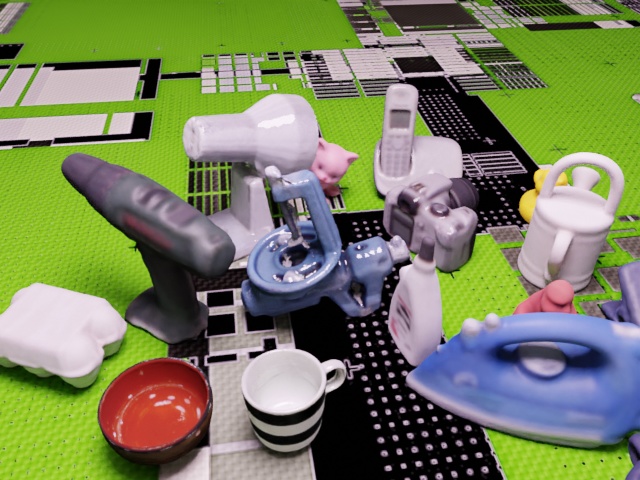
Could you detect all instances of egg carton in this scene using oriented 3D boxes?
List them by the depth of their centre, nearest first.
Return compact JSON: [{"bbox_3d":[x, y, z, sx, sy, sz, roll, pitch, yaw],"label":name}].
[{"bbox_3d":[-0.309,0.110,0.670,0.150,0.069,0.107,11,40,11],"label":"egg carton"}]

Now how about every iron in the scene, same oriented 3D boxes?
[{"bbox_3d":[0.228,0.126,0.610,0.258,0.141,0.118,5,39,5],"label":"iron"}]

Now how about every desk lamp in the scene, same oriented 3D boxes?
[{"bbox_3d":[-0.107,-0.090,0.810,0.204,0.214,0.117,-25,46,-29],"label":"desk lamp"}]

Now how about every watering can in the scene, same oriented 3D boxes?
[{"bbox_3d":[0.338,-0.036,0.771,0.101,0.194,0.173,5,39,5],"label":"watering can"}]

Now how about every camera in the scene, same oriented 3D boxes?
[{"bbox_3d":[0.186,-0.046,0.853,0.137,0.101,0.142,-26,46,-29],"label":"camera"}]

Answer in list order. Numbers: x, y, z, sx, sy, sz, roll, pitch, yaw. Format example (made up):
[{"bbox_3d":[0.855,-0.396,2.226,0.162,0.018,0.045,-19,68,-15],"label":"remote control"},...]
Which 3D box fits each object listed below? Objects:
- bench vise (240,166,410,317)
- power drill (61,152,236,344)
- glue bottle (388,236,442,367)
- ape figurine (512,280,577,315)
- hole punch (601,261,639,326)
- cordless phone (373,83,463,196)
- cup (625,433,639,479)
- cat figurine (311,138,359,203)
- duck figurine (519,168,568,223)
[{"bbox_3d":[0.001,-0.004,0.702,0.208,0.220,0.121,-17,42,-21],"label":"bench vise"},{"bbox_3d":[-0.200,0.016,0.680,0.229,0.208,0.076,20,43,22],"label":"power drill"},{"bbox_3d":[0.113,0.064,0.658,0.037,0.173,0.078,-16,42,-19],"label":"glue bottle"},{"bbox_3d":[0.281,0.087,0.699,0.077,0.092,0.076,26,45,28],"label":"ape figurine"},{"bbox_3d":[0.426,0.084,0.708,0.108,0.091,0.101,-3,39,-5],"label":"hole punch"},{"bbox_3d":[0.162,-0.159,0.925,0.147,0.185,0.094,0,39,-2],"label":"cordless phone"},{"bbox_3d":[0.296,0.243,0.505,0.092,0.095,0.117,-4,39,-6],"label":"cup"},{"bbox_3d":[-0.005,-0.120,0.926,0.127,0.118,0.067,20,43,22],"label":"cat figurine"},{"bbox_3d":[0.362,-0.068,0.898,0.077,0.086,0.104,-6,40,-8],"label":"duck figurine"}]
